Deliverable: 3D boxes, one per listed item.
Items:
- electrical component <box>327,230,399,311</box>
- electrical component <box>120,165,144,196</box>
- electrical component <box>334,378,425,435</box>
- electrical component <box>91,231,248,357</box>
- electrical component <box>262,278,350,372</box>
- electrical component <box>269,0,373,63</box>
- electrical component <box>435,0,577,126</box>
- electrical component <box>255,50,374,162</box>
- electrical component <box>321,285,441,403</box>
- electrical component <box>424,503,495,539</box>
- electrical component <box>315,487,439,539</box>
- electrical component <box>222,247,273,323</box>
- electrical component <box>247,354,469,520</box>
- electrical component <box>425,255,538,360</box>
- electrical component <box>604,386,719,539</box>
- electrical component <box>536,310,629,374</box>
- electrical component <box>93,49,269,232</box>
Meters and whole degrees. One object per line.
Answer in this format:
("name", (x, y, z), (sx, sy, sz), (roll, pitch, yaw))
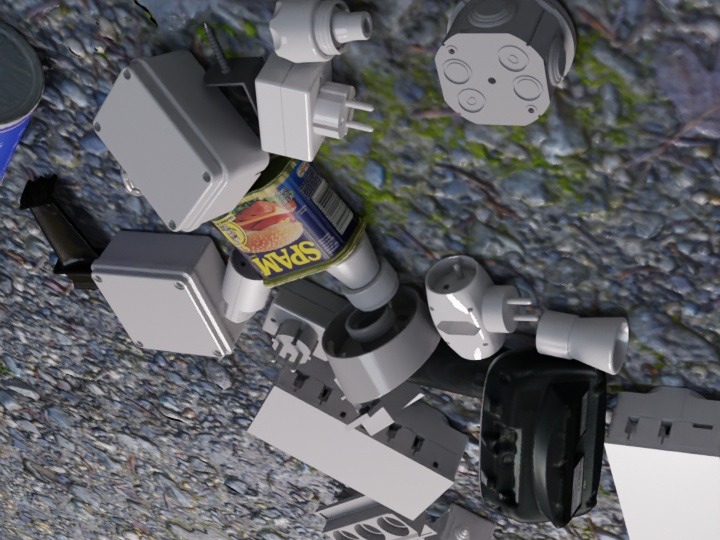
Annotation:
("electrical component", (0.000, 0.000, 0.863), (0.045, 0.045, 0.055), (-11, 129, 39))
("electrical component", (-0.157, -0.083, 0.860), (0.062, 0.048, 0.048), (1, 137, 19))
("electrical component", (0.015, 0.104, 0.959), (0.063, 0.081, 0.042), (53, 140, 2))
("electrical component", (-0.171, 0.022, 0.980), (0.109, 0.056, 0.108), (4, 138, 27))
("electrical component", (-0.052, 0.054, 0.931), (0.066, 0.076, 0.047), (27, 143, 0))
("electrical component", (-0.023, -0.156, 0.693), (0.062, 0.043, 0.043), (3, 137, 26))
("electrical component", (0.087, -0.130, 0.652), (0.080, 0.051, 0.080), (16, 142, 13))
("electrical component", (-0.027, -0.112, 0.744), (0.077, 0.047, 0.065), (14, 141, 12))
("electrical component", (0.019, 0.061, 0.882), (0.099, 0.099, 0.064), (-8, 125, 37))
("electrical component", (0.103, 0.295, 1.136), (0.061, 0.061, 0.096), (27, 143, -1))
("electrical component", (0.020, 0.253, 1.135), (0.079, 0.063, 0.121), (39, 141, -16))
("electrical component", (-0.098, 0.013, 0.938), (0.043, 0.043, 0.081), (25, 143, 2))
("electrical component", (-0.002, 0.154, 1.033), (0.186, 0.060, 0.105), (29, 143, -3))
("electrical component", (0.100, 0.030, 0.840), (0.079, 0.043, 0.077), (0, 136, 31))
("electrical component", (0.264, 0.168, 0.891), (0.089, 0.061, 0.150), (3, 137, 28))
("electrical component", (0.169, 0.053, 0.829), (0.065, 0.044, 0.044), (10, 140, 28))
("electrical component", (-0.131, -0.093, 0.779), (0.113, 0.057, 0.078), (52, 132, 8))
